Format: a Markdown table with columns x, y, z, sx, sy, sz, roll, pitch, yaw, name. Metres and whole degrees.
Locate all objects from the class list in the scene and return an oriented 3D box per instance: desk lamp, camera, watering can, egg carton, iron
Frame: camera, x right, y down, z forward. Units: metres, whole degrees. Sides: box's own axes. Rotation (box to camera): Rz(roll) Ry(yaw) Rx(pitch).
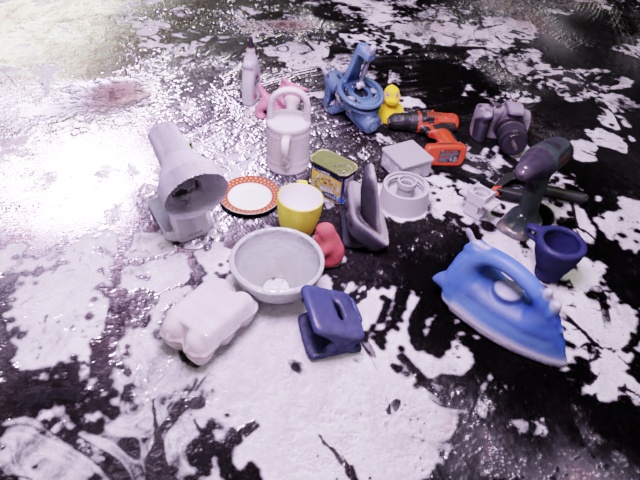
| x | y | z | sx | sy | sz | roll | pitch | yaw | name |
| --- | --- | --- | --- | --- | --- | --- | --- | --- | --- |
| -0.258 | -0.098 | 1.060 | 0.118 | 0.214 | 0.202 | -21 | 48 | -25 | desk lamp |
| 0.456 | -0.280 | 1.414 | 0.143 | 0.101 | 0.137 | 6 | 43 | 1 | camera |
| -0.071 | -0.253 | 1.262 | 0.101 | 0.194 | 0.172 | -11 | 45 | -17 | watering can |
| -0.179 | 0.128 | 0.929 | 0.107 | 0.069 | 0.150 | 27 | 47 | 22 | egg carton |
| 0.324 | 0.091 | 0.967 | 0.119 | 0.141 | 0.257 | -31 | 53 | -33 | iron |

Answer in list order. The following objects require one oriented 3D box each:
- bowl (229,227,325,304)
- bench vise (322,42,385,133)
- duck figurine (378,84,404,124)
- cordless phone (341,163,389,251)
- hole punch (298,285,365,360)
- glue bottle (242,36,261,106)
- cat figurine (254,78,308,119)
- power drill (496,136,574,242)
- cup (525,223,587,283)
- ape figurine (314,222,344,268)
| x | y | z | sx | sy | sz | roll | pitch | yaw | name |
| --- | --- | --- | --- | --- | --- | --- | --- | --- | --- |
| -0.076 | 0.057 | 1.013 | 0.167 | 0.075 | 0.167 | 3 | 43 | -2 | bowl |
| 0.071 | -0.393 | 1.409 | 0.206 | 0.220 | 0.122 | 27 | 47 | 22 | bench vise |
| 0.183 | -0.362 | 1.486 | 0.077 | 0.086 | 0.104 | 4 | 43 | -1 | duck figurine |
| 0.093 | -0.084 | 1.102 | 0.094 | 0.185 | 0.147 | -1 | 43 | -7 | cordless phone |
| 0.020 | 0.126 | 0.936 | 0.101 | 0.091 | 0.108 | -8 | 44 | -14 | hole punch |
| -0.177 | -0.437 | 1.466 | 0.037 | 0.173 | 0.078 | 10 | 43 | 6 | glue bottle |
| -0.098 | -0.356 | 1.428 | 0.127 | 0.118 | 0.067 | 15 | 44 | 11 | cat figurine |
| 0.424 | -0.105 | 1.140 | 0.075 | 0.208 | 0.230 | 31 | 48 | 26 | power drill |
| 0.430 | 0.028 | 1.081 | 0.092 | 0.095 | 0.117 | -31 | 53 | -33 | cup |
| 0.010 | 0.004 | 1.067 | 0.076 | 0.092 | 0.078 | 24 | 46 | 19 | ape figurine |
